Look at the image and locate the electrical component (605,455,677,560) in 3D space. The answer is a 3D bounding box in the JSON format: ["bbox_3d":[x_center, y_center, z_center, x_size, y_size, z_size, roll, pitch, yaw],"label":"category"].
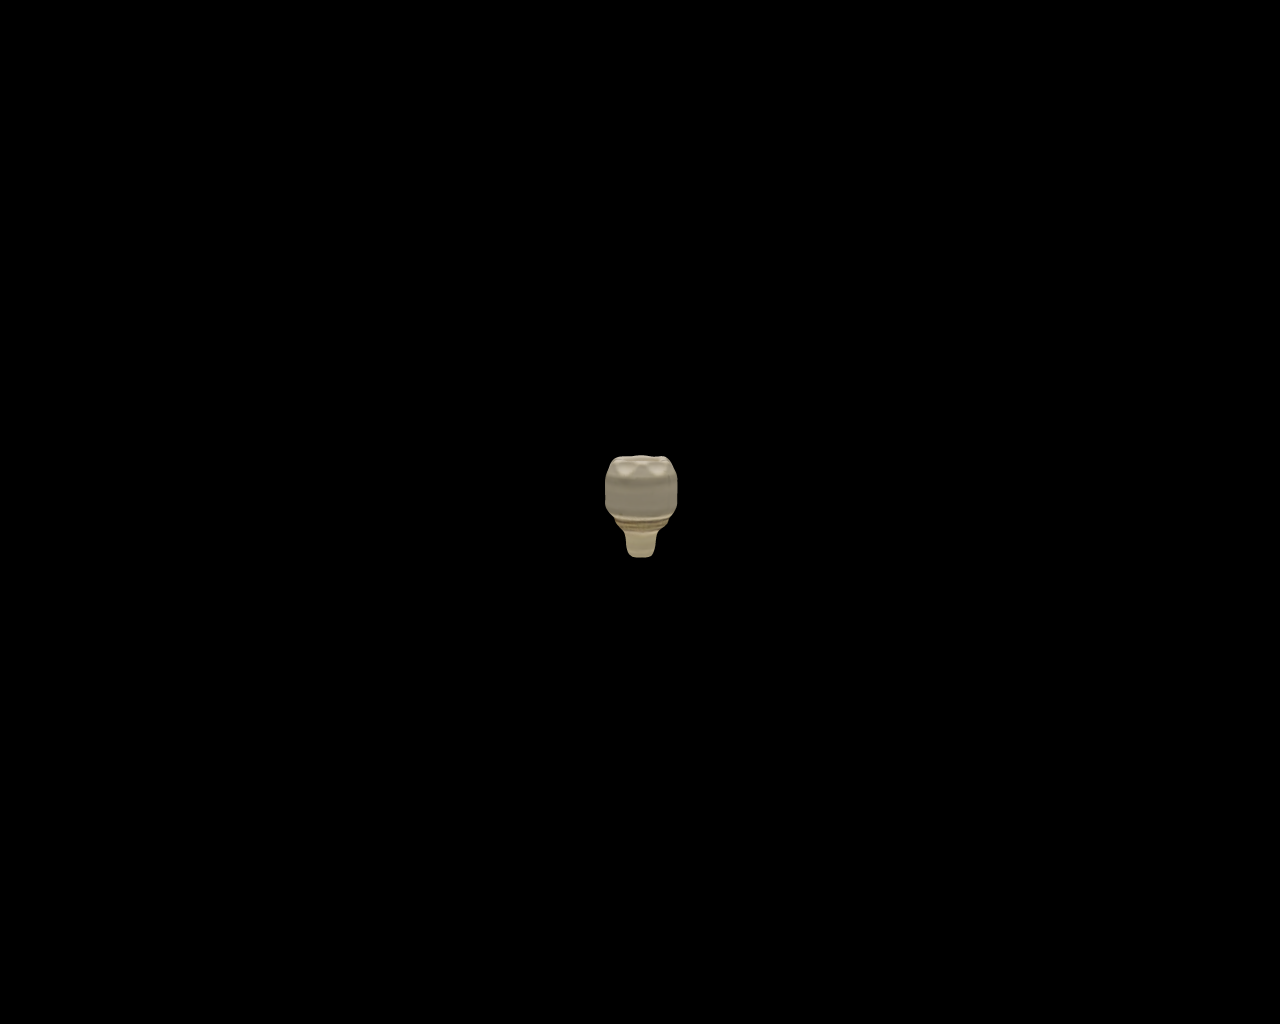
[{"bbox_3d":[0.001,-0.003,0.650,0.043,0.062,0.043,0,9,0],"label":"electrical component"}]
